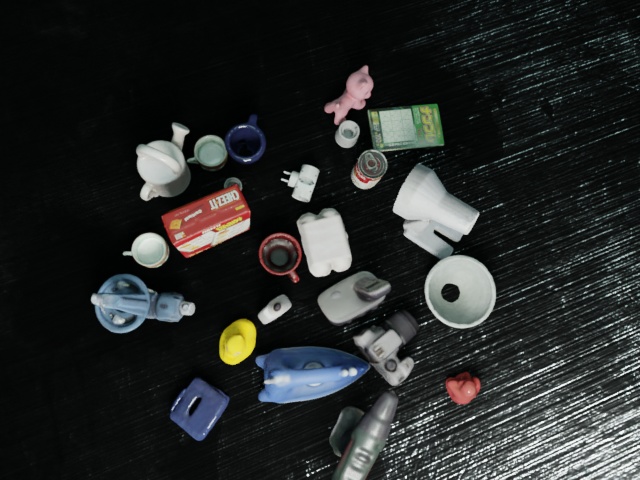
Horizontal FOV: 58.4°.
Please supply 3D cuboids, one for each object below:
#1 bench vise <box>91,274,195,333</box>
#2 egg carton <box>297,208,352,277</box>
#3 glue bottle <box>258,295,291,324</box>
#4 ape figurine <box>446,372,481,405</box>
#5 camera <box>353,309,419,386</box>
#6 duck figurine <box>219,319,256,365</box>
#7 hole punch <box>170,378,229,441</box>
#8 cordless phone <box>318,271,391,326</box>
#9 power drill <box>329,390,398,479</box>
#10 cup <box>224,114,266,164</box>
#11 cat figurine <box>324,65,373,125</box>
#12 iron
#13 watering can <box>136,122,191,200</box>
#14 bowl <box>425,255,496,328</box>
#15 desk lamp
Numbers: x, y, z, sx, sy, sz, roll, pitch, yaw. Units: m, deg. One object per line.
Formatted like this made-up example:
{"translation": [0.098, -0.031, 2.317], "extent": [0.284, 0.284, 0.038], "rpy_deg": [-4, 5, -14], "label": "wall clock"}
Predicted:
{"translation": [-0.369, 0.120, 1.169], "extent": [0.207, 0.219, 0.121], "rpy_deg": [-13, 83, -9], "label": "bench vise"}
{"translation": [0.012, 0.005, 1.311], "extent": [0.107, 0.069, 0.150], "rpy_deg": [-15, 83, -9], "label": "egg carton"}
{"translation": [-0.095, 0.147, 1.223], "extent": [0.078, 0.173, 0.037], "rpy_deg": [-38, 87, -11], "label": "glue bottle"}
{"translation": [0.326, 0.333, 1.287], "extent": [0.078, 0.092, 0.076], "rpy_deg": [18, 79, -4], "label": "ape figurine"}
{"translation": [0.167, 0.231, 1.279], "extent": [0.137, 0.100, 0.143], "rpy_deg": [-39, 88, -11], "label": "camera"}
{"translation": [-0.180, 0.221, 1.245], "extent": [0.077, 0.086, 0.105], "rpy_deg": [29, 79, -2], "label": "duck figurine"}
{"translation": [-0.258, 0.356, 1.212], "extent": [0.101, 0.091, 0.109], "rpy_deg": [33, 79, -1], "label": "hole punch"}
{"translation": [0.078, 0.124, 1.241], "extent": [0.148, 0.185, 0.094], "rpy_deg": [-31, 86, -10], "label": "cordless phone"}
{"translation": [0.082, 0.408, 1.186], "extent": [0.075, 0.208, 0.230], "rpy_deg": [26, 79, -2], "label": "power drill"}
{"translation": [-0.167, -0.223, 1.311], "extent": [0.092, 0.095, 0.118], "rpy_deg": [15, 80, -4], "label": "cup"}
{"translation": [0.076, -0.345, 1.348], "extent": [0.128, 0.117, 0.067], "rpy_deg": [-44, 88, -11], "label": "cat figurine"}
{"translation": [-0.006, 0.286, 1.228], "extent": [0.258, 0.141, 0.119], "rpy_deg": [-5, 82, -8], "label": "iron"}
{"translation": [-0.338, -0.170, 1.231], "extent": [0.101, 0.194, 0.173], "rpy_deg": [5, 81, -6], "label": "watering can"}
{"translation": [0.315, 0.121, 1.327], "extent": [0.167, 0.074, 0.167], "rpy_deg": [1, 81, -7], "label": "bowl"}
{"translation": [0.254, -0.061, 1.277], "extent": [0.203, 0.213, 0.118], "rpy_deg": [33, 79, -1], "label": "desk lamp"}
